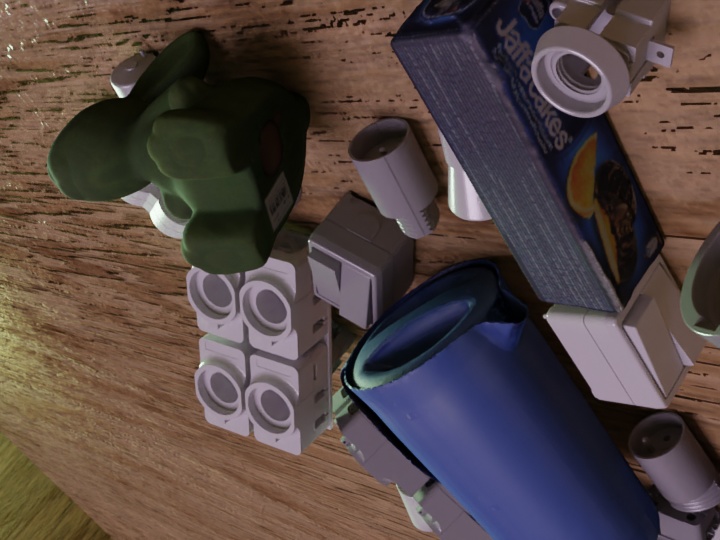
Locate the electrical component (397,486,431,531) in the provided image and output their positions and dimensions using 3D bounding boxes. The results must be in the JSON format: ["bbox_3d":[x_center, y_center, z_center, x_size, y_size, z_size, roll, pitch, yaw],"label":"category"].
[{"bbox_3d":[0.082,0.247,1.137,0.079,0.043,0.077,21,149,32],"label":"electrical component"}]

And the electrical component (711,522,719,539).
[{"bbox_3d":[0.294,0.171,0.720,0.089,0.061,0.150,26,152,23],"label":"electrical component"}]

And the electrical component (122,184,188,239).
[{"bbox_3d":[-0.180,-0.090,0.913,0.138,0.052,0.074,41,154,-6],"label":"electrical component"}]

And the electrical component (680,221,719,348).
[{"bbox_3d":[0.213,0.005,0.507,0.060,0.108,0.108,38,155,-13],"label":"electrical component"}]

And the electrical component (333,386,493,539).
[{"bbox_3d":[0.057,0.179,0.990,0.186,0.060,0.105,44,-178,-12],"label":"electrical component"}]

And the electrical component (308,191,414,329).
[{"bbox_3d":[0.000,0.000,0.819,0.062,0.061,0.096,29,153,19],"label":"electrical component"}]

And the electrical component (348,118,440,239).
[{"bbox_3d":[0.028,-0.056,0.713,0.043,0.043,0.081,12,144,42],"label":"electrical component"}]

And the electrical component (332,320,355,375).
[{"bbox_3d":[-0.061,0.067,0.996,0.089,0.055,0.050,35,134,7],"label":"electrical component"}]

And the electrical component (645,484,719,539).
[{"bbox_3d":[0.252,0.191,0.832,0.081,0.042,0.063,17,146,35],"label":"electrical component"}]

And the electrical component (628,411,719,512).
[{"bbox_3d":[0.233,0.145,0.778,0.043,0.043,0.081,-1,134,53],"label":"electrical component"}]

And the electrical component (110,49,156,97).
[{"bbox_3d":[-0.162,-0.132,0.836,0.040,0.040,0.078,18,148,36],"label":"electrical component"}]

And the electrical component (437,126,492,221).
[{"bbox_3d":[0.069,-0.067,0.646,0.044,0.044,0.065,18,143,35],"label":"electrical component"}]

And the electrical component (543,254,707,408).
[{"bbox_3d":[0.171,0.041,0.666,0.061,0.061,0.096,3,138,50],"label":"electrical component"}]

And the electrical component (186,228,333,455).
[{"bbox_3d":[-0.085,0.058,0.925,0.105,0.060,0.186,15,121,27],"label":"electrical component"}]

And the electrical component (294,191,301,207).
[{"bbox_3d":[-0.108,-0.067,0.848,0.108,0.060,0.108,30,153,17],"label":"electrical component"}]

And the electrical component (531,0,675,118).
[{"bbox_3d":[0.113,-0.105,0.510,0.066,0.055,0.048,26,152,23],"label":"electrical component"}]
